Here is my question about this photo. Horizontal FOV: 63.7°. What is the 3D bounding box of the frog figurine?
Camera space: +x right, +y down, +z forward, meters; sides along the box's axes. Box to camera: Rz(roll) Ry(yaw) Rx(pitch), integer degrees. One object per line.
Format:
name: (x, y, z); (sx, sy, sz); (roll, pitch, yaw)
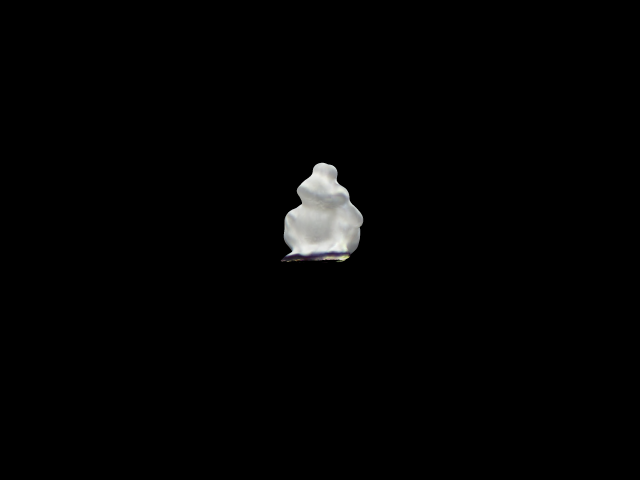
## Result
frog figurine: (0.003, -0.043, 0.850); (0.137, 0.160, 0.122); (-6, -10, 39)
